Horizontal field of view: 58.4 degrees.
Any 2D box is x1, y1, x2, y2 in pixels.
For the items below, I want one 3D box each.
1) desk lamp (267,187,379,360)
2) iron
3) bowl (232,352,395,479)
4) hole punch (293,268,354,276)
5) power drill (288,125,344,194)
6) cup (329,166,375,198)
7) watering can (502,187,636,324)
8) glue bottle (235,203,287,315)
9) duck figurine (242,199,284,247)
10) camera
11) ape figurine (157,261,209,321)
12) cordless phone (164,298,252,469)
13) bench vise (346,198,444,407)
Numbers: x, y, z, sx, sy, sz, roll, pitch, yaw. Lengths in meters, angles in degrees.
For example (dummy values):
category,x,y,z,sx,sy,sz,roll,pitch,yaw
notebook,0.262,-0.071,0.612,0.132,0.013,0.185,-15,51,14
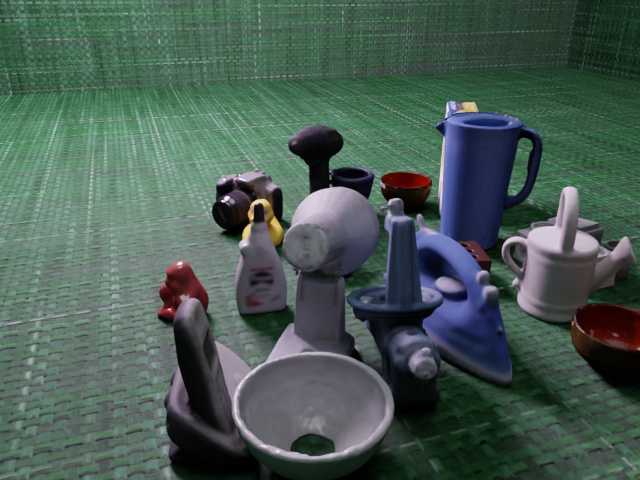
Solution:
category,x,y,z,sx,sy,sz,roll,pitch,yaw
desk lamp,0.002,0.053,0.737,0.117,0.214,0.203,7,26,14
iron,0.189,0.069,0.791,0.119,0.141,0.257,-9,27,-20
bowl,-0.007,0.194,0.598,0.167,0.075,0.167,0,25,0
hole punch,0.009,0.004,0.989,0.108,0.091,0.101,4,25,8
power drill,-0.008,-0.130,1.137,0.075,0.208,0.230,7,26,15
cup,0.056,-0.100,1.210,0.117,0.095,0.092,14,28,27
watering can,0.365,0.016,0.846,0.173,0.194,0.101,-1,25,-2
glue bottle,-0.088,0.026,0.840,0.078,0.173,0.037,-7,26,-16
duck figurine,-0.108,-0.036,1.079,0.077,0.086,0.104,5,25,10
camera,-0.166,-0.084,1.164,0.142,0.101,0.137,16,29,30
ape figurine,-0.202,0.073,0.835,0.076,0.092,0.077,-8,26,-17
cordless phone,-0.115,0.129,0.604,0.094,0.185,0.147,-2,25,-5
bench vise,0.110,0.073,0.688,0.122,0.220,0.206,-11,27,-23
